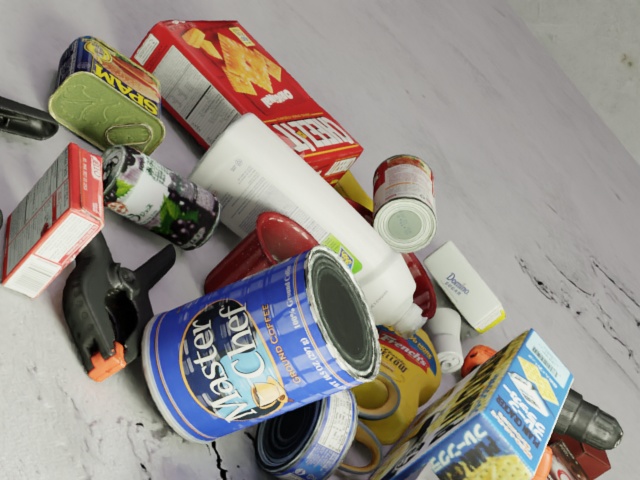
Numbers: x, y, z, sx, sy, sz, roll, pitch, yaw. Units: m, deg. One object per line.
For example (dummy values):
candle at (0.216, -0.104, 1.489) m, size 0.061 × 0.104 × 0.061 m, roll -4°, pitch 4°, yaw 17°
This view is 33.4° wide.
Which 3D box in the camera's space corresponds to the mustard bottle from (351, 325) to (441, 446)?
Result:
mustard bottle at (0.064, 0.120, 0.999) m, size 0.096 × 0.058 × 0.191 m, roll 36°, pitch 22°, yaw 11°

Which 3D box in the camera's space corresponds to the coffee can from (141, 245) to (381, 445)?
coffee can at (-0.042, 0.076, 0.766) m, size 0.102 × 0.140 × 0.103 m, roll 51°, pitch 26°, yaw -36°

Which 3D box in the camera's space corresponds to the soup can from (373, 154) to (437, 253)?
soup can at (0.089, -0.039, 1.131) m, size 0.068 × 0.069 × 0.102 m, roll 39°, pitch 25°, yaw -18°

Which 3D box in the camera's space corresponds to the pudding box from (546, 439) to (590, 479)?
pudding box at (0.258, 0.272, 1.110) m, size 0.113 × 0.039 × 0.089 m, roll 54°, pitch 27°, yaw 16°

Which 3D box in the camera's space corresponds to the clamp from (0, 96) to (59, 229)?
clamp at (-0.291, -0.108, 0.789) m, size 0.210 × 0.036 × 0.164 m, roll 42°, pitch 25°, yaw -13°

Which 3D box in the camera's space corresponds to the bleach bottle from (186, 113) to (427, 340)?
bleach bottle at (-0.006, 0.001, 0.988) m, size 0.251 × 0.103 × 0.068 m, roll 43°, pitch 38°, yaw 0°

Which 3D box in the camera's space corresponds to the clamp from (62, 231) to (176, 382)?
clamp at (-0.162, 0.027, 0.794) m, size 0.120 × 0.039 × 0.171 m, roll 37°, pitch 26°, yaw -24°

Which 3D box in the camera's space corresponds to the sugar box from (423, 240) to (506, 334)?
sugar box at (0.166, 0.057, 1.213) m, size 0.093 × 0.048 × 0.176 m, roll 53°, pitch 7°, yaw 14°

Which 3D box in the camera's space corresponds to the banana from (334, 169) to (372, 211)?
banana at (0.021, -0.075, 1.223) m, size 0.197 × 0.037 × 0.069 m, roll 53°, pitch 19°, yaw -20°

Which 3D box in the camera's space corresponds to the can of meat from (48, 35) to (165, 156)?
can of meat at (-0.190, -0.128, 0.961) m, size 0.102 × 0.057 × 0.084 m, roll 34°, pitch 25°, yaw -28°

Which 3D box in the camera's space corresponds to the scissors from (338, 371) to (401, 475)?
scissors at (-0.014, 0.109, 0.873) m, size 0.201 × 0.096 × 0.016 m, roll 45°, pitch -13°, yaw -10°

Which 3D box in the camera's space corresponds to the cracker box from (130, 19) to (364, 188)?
cracker box at (-0.074, -0.140, 1.120) m, size 0.214 × 0.072 × 0.164 m, roll 45°, pitch 25°, yaw 12°

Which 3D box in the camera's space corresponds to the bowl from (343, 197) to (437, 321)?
bowl at (0.046, 0.033, 1.102) m, size 0.162 × 0.055 × 0.162 m, roll 37°, pitch 26°, yaw -22°

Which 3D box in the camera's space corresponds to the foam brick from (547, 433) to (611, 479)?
foam brick at (0.282, 0.230, 1.199) m, size 0.053 × 0.051 × 0.078 m, roll 34°, pitch 28°, yaw -30°

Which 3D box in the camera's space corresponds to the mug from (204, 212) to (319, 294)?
mug at (-0.043, 0.044, 0.911) m, size 0.093 × 0.082 × 0.117 m, roll 27°, pitch 31°, yaw -37°

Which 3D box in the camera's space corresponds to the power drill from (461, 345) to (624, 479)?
power drill at (0.213, 0.187, 1.088) m, size 0.184 × 0.057 × 0.187 m, roll 26°, pitch 20°, yaw 15°

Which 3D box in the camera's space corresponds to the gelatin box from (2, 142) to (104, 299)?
gelatin box at (-0.187, -0.014, 0.753) m, size 0.030 × 0.089 × 0.073 m, roll 30°, pitch 30°, yaw -33°

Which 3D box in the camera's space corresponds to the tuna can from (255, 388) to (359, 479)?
tuna can at (-0.012, 0.143, 0.811) m, size 0.033 × 0.086 × 0.086 m, roll 31°, pitch 29°, yaw -28°
